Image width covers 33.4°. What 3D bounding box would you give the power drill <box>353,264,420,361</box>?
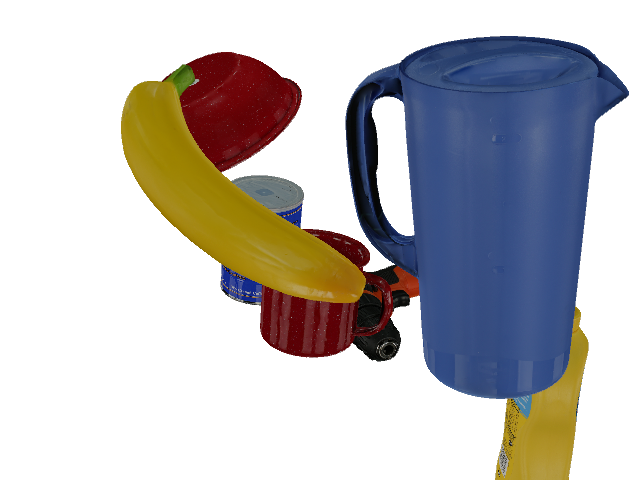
[{"bbox_3d":[0.097,0.058,1.109,0.187,0.057,0.185,-9,27,-18],"label":"power drill"}]

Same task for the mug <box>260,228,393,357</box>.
[{"bbox_3d":[0.003,0.047,0.889,0.117,0.081,0.093,10,23,13],"label":"mug"}]

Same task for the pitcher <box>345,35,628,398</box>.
[{"bbox_3d":[0.114,-0.016,0.755,0.144,0.243,0.149,-17,28,-27],"label":"pitcher"}]

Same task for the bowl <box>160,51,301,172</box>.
[{"bbox_3d":[-0.101,-0.120,0.948,0.162,0.055,0.162,-20,33,13],"label":"bowl"}]

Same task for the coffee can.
[{"bbox_3d":[-0.077,-0.001,1.393,0.103,0.140,0.103,4,27,-2],"label":"coffee can"}]

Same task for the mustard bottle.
[{"bbox_3d":[0.179,0.124,0.857,0.058,0.192,0.096,3,19,2],"label":"mustard bottle"}]

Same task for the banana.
[{"bbox_3d":[-0.055,-0.031,0.559,0.069,0.198,0.037,-26,-34,-19],"label":"banana"}]
